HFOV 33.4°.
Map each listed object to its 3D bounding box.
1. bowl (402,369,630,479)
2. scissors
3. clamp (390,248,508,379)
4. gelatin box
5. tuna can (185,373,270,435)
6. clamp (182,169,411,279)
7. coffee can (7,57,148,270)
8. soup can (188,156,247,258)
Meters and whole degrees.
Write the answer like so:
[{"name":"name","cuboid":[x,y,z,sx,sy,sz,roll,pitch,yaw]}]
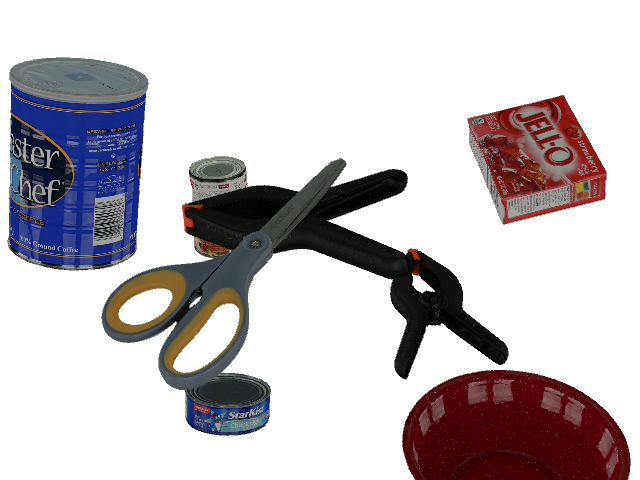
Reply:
[{"name":"bowl","cuboid":[0.140,0.167,0.780,0.162,0.055,0.162,-1,35,0]},{"name":"scissors","cuboid":[-0.060,0.007,0.653,0.096,0.016,0.201,12,47,15]},{"name":"clamp","cuboid":[0.131,0.077,1.147,0.120,0.171,0.039,3,-43,-8]},{"name":"gelatin box","cuboid":[0.149,-0.058,0.745,0.073,0.089,0.030,-14,-44,0]},{"name":"tuna can","cuboid":[-0.093,0.163,1.067,0.086,0.034,0.086,2,14,-1]},{"name":"clamp","cuboid":[-0.016,-0.023,0.957,0.210,0.036,0.164,4,31,9]},{"name":"coffee can","cuboid":[-0.190,-0.061,0.831,0.103,0.140,0.103,7,23,-3]},{"name":"soup can","cuboid":[-0.117,-0.039,1.247,0.068,0.102,0.068,-1,28,1]}]
